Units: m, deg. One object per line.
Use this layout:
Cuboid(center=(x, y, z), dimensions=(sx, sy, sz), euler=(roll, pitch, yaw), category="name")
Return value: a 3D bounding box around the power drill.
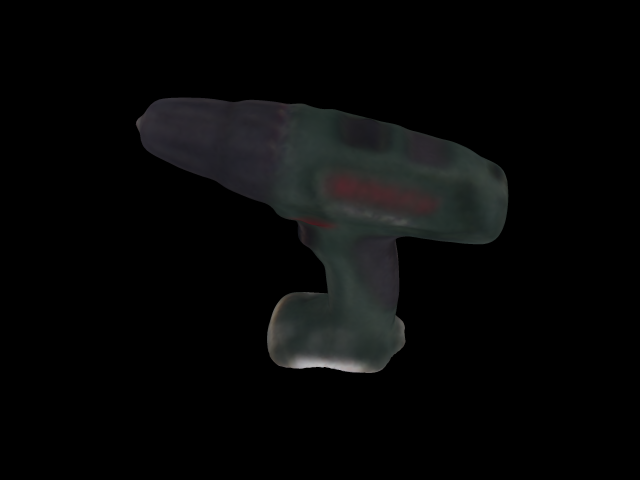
Cuboid(center=(0.004, 0.001, 0.400), dimensions=(0.229, 0.208, 0.075), euler=(2, 43, 2), category="power drill")
